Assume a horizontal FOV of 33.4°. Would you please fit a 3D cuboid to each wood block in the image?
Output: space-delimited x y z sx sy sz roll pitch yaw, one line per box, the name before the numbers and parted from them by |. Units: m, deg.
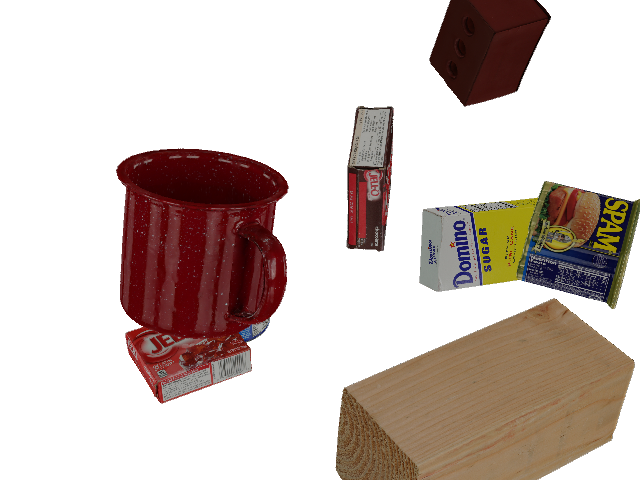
wood block | 0.122 0.132 0.800 0.205 0.090 0.091 -19 41 -29

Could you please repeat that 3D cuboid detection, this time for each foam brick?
foam brick | 0.121 -0.145 0.773 0.051 0.053 0.078 -20 -29 -24

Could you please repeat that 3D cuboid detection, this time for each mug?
mug | -0.060 0.006 0.585 0.117 0.081 0.093 26 28 38

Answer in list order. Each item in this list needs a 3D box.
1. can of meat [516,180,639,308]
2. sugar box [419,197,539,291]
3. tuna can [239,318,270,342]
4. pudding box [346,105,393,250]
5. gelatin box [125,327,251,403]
can of meat | 0.218 0.000 0.899 0.084 0.057 0.102 15 45 15
sugar box | 0.203 0.003 1.258 0.175 0.093 0.048 -8 18 -28
tuna can | -0.098 0.076 1.180 0.086 0.034 0.086 0 37 0
pudding box | 0.046 -0.059 0.979 0.039 0.090 0.113 3 36 3
gelatin box | -0.114 0.095 0.923 0.089 0.030 0.073 -18 39 -23
